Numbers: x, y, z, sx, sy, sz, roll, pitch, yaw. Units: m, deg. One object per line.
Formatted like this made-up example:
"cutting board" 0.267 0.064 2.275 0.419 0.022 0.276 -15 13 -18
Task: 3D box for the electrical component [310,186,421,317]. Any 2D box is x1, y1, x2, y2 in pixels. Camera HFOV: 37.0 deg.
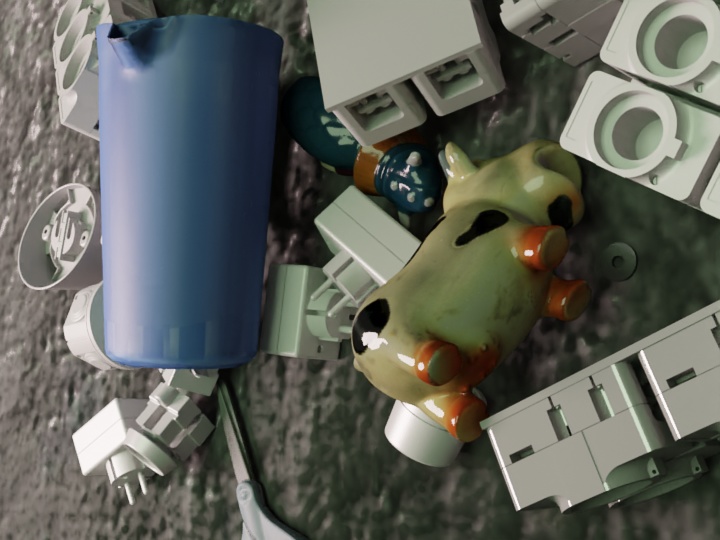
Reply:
"electrical component" 0.000 0.000 0.735 0.076 0.047 0.083 -44 61 -9

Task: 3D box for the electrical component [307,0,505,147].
"electrical component" 0.024 -0.185 0.727 0.105 0.060 0.186 -20 58 18

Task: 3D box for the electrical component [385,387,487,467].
"electrical component" 0.048 0.095 0.701 0.055 0.055 0.047 37 110 37

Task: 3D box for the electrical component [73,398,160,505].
"electrical component" -0.193 0.156 0.894 0.066 0.047 0.076 -39 61 28

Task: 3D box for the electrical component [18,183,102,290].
"electrical component" -0.256 -0.028 0.963 0.099 0.064 0.099 -7 78 38

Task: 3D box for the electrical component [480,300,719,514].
"electrical component" 0.174 0.072 0.567 0.186 0.105 0.060 -33 64 31

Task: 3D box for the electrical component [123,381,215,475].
"electrical component" -0.154 0.128 0.852 0.048 0.066 0.055 21 63 39

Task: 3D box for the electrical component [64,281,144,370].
"electrical component" -0.202 0.045 0.899 0.051 0.080 0.080 -13 75 43

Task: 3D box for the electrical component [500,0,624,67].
"electrical component" 0.127 -0.168 0.652 0.056 0.089 0.050 -27 67 34

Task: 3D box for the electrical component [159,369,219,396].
"electrical component" -0.131 0.063 0.855 0.055 0.048 0.066 -66 29 9

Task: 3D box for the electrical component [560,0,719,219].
"electrical component" 0.213 -0.079 0.588 0.186 0.060 0.105 32 104 38

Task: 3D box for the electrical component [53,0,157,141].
"electrical component" -0.221 -0.186 0.930 0.089 0.062 0.150 -51 35 21

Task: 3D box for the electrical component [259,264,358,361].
"electrical component" -0.027 0.032 0.776 0.077 0.047 0.065 3 85 40
